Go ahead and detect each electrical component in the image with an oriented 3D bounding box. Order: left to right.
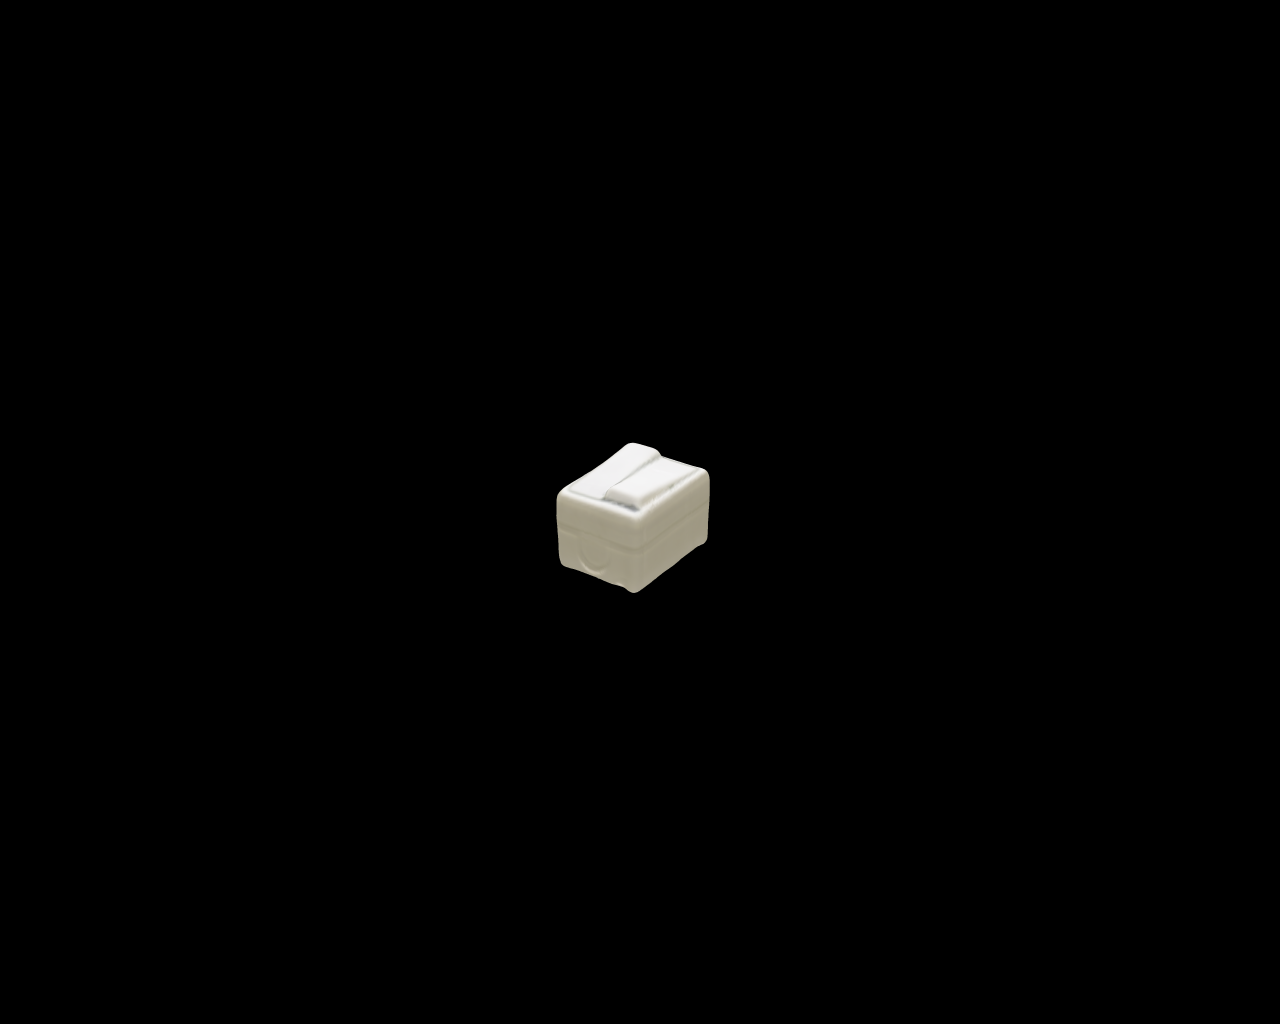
[{"bbox_3d":[0.001,-0.003,0.650,0.062,0.061,0.096,20,35,31],"label":"electrical component"}]
